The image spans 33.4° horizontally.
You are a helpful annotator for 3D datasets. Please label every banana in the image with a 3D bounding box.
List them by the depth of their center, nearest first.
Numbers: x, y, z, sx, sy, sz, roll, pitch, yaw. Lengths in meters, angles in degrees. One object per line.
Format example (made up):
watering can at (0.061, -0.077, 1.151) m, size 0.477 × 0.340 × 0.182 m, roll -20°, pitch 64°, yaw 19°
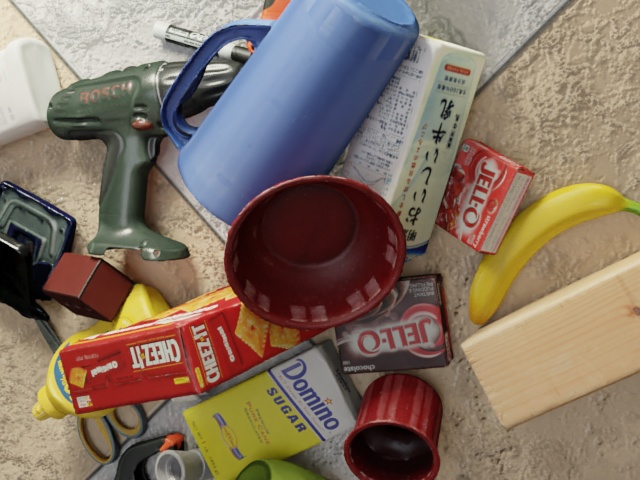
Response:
banana at (0.206, 0.003, 1.004) m, size 0.198 × 0.037 × 0.069 m, roll -36°, pitch 83°, yaw 20°

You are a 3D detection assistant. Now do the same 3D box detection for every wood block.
wood block at (0.247, 0.085, 0.973) m, size 0.206 × 0.090 × 0.091 m, roll -28°, pitch 86°, yaw 21°

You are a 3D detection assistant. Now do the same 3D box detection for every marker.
marker at (-0.117, -0.203, 1.107) m, size 0.121 × 0.020 × 0.020 m, roll 19°, pitch 103°, yaw 17°

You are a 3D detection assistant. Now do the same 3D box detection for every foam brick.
foam brick at (-0.250, 0.050, 1.146) m, size 0.078 × 0.053 × 0.051 m, roll 5°, pitch 62°, yaw 47°

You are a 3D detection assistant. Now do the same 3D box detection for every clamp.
clamp at (-0.212, 0.280, 1.194) m, size 0.120 × 0.039 × 0.171 m, roll 28°, pitch 102°, yaw 9°

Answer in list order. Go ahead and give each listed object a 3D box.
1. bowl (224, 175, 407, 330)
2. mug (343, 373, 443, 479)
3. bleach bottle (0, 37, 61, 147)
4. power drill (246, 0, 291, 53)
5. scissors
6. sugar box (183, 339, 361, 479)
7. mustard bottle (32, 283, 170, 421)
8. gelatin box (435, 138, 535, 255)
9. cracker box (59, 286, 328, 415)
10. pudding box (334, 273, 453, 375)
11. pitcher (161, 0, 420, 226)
bowl at (-0.006, 0.001, 0.956) m, size 0.162 × 0.055 × 0.162 m, roll -3°, pitch 122°, yaw -5°
mug at (0.073, 0.194, 1.047) m, size 0.093 × 0.081 × 0.117 m, roll 15°, pitch 125°, yaw 4°
bleach bottle at (-0.410, -0.143, 1.200) m, size 0.251 × 0.068 × 0.102 m, roll -14°, pitch 91°, yaw 23°
power drill at (0.015, -0.254, 1.033) m, size 0.184 × 0.057 × 0.188 m, roll 18°, pitch 101°, yaw 13°
scissors at (-0.258, 0.155, 1.207) m, size 0.096 × 0.016 × 0.202 m, roll -19°, pitch 90°, yaw 19°
sugar box at (-0.048, 0.183, 1.117) m, size 0.176 × 0.048 × 0.093 m, roll -29°, pitch 87°, yaw 22°
mustard bottle at (-0.239, 0.138, 1.160) m, size 0.192 × 0.058 × 0.096 m, roll -37°, pitch 65°, yaw 14°
gelatin box at (0.151, -0.041, 1.006) m, size 0.073 × 0.030 × 0.089 m, roll 38°, pitch 111°, yaw 44°
cracker box at (-0.115, 0.094, 1.024) m, size 0.164 × 0.213 × 0.072 m, roll -15°, pitch 92°, yaw 36°
pudding box at (0.071, 0.084, 1.064) m, size 0.114 × 0.039 × 0.090 m, roll -7°, pitch 95°, yaw 21°
pitcher at (-0.027, -0.134, 0.972) m, size 0.243 × 0.149 × 0.145 m, roll -53°, pitch 48°, yaw 29°
